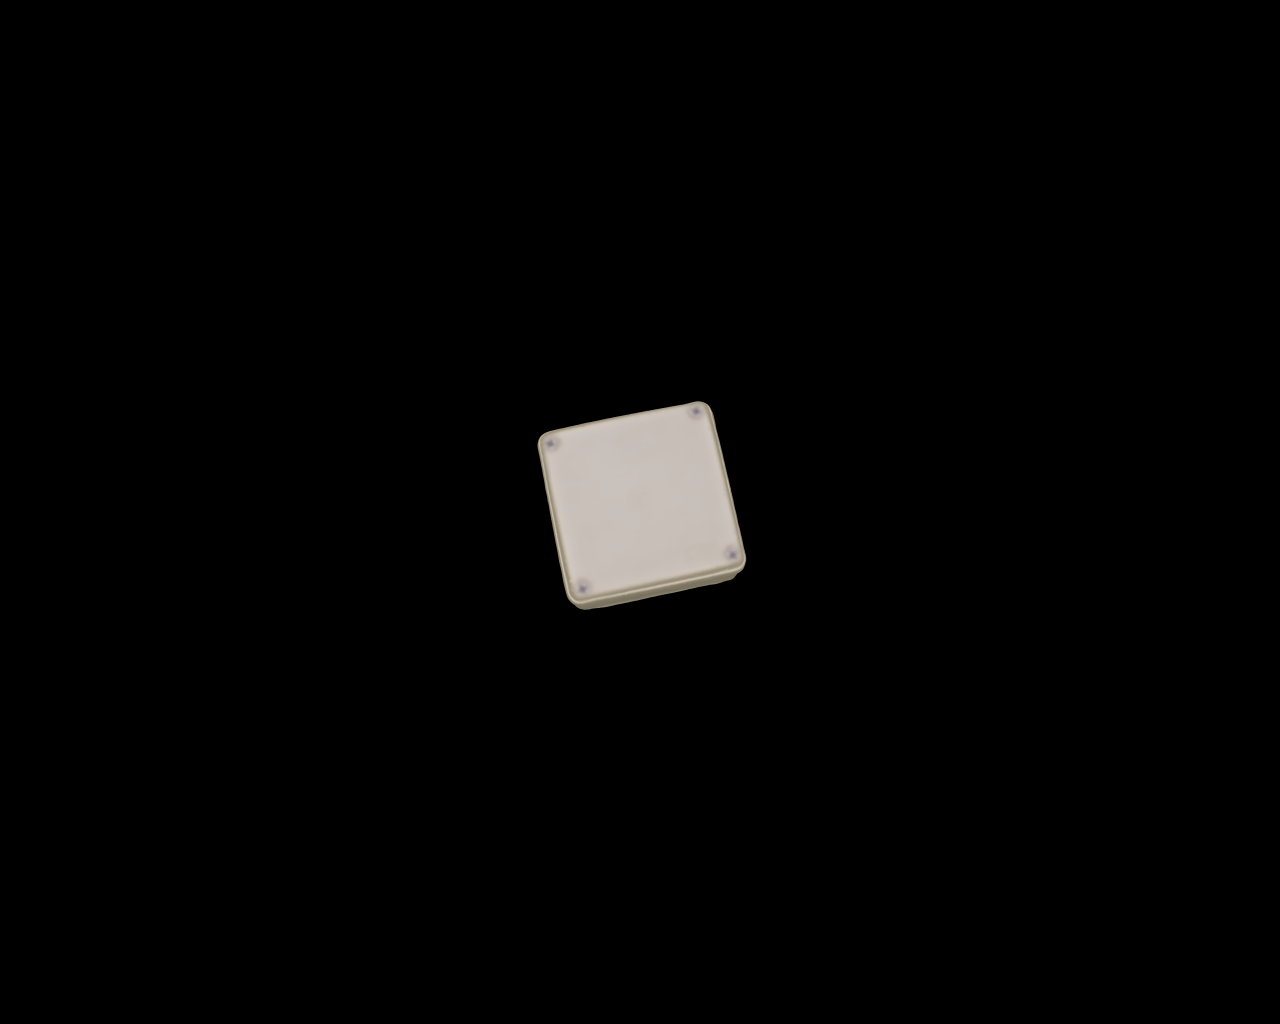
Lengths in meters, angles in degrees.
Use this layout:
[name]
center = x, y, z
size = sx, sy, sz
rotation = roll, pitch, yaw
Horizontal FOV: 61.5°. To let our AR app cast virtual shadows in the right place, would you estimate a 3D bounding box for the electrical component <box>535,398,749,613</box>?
[electrical component]
center = 0.001, -0.003, 0.650
size = 0.109, 0.109, 0.056
rotation = -11, -11, -2
